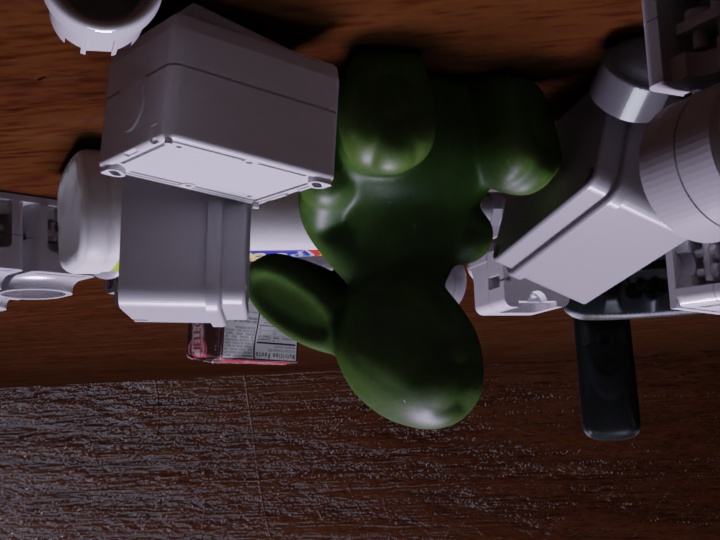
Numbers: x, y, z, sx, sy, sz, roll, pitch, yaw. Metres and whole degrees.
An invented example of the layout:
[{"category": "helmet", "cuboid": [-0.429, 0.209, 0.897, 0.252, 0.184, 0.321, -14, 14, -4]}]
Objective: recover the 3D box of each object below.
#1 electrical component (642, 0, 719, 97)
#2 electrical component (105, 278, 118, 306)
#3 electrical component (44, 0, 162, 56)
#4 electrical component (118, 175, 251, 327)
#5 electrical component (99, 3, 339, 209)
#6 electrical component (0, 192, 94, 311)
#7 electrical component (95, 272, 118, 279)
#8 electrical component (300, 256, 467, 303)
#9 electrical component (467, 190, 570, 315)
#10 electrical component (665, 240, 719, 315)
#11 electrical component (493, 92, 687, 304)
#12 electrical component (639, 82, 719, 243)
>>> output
[{"category": "electrical component", "cuboid": [0.149, -0.093, 0.384, 0.089, 0.055, 0.050, 3, 169, -29]}, {"category": "electrical component", "cuboid": [-0.172, 0.007, 0.922, 0.078, 0.058, 0.057, -11, 165, 44]}, {"category": "electrical component", "cuboid": [-0.088, -0.095, 0.366, 0.040, 0.040, 0.046, 0, 177, -16]}, {"category": "electrical component", "cuboid": [-0.083, -0.031, 0.528, 0.057, 0.113, 0.078, 1, 171, -5]}, {"category": "electrical component", "cuboid": [-0.053, -0.066, 0.457, 0.096, 0.061, 0.062, 11, 166, -37]}, {"category": "electrical component", "cuboid": [-0.289, -0.008, 0.787, 0.186, 0.060, 0.105, -11, 168, 43]}, {"category": "electrical component", "cuboid": [-0.177, -0.017, 0.817, 0.048, 0.048, 0.062, -7, 176, 25]}, {"category": "electrical component", "cuboid": [0.000, 0.000, 0.777, 0.138, 0.052, 0.074, 11, -175, 32]}, {"category": "electrical component", "cuboid": [0.109, -0.015, 0.758, 0.050, 0.089, 0.056, 1, 170, -19]}, {"category": "electrical component", "cuboid": [0.265, -0.026, 0.682, 0.060, 0.105, 0.186, -11, 168, 43]}, {"category": "electrical component", "cuboid": [0.123, -0.041, 0.556, 0.057, 0.078, 0.113, 23, 152, -11]}, {"category": "electrical component", "cuboid": [0.161, -0.035, 0.397, 0.138, 0.052, 0.074, 1, 171, -22]}]
